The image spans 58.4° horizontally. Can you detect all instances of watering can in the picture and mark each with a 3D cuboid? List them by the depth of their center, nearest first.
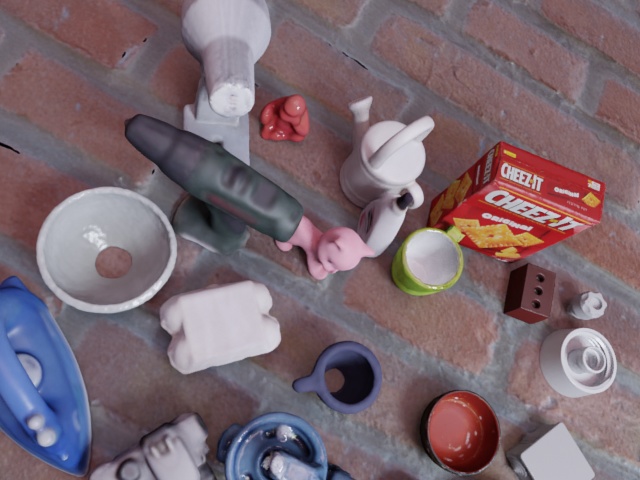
[{"bbox_3d":[0.095,-0.127,0.831,0.173,0.194,0.101,36,68,-2],"label":"watering can"}]

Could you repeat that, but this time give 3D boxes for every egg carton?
[{"bbox_3d":[-0.132,0.112,0.762,0.150,0.069,0.107,-13,77,-18],"label":"egg carton"}]

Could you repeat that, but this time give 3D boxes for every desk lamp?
[{"bbox_3d":[-0.130,-0.210,0.784,0.118,0.213,0.203,0,73,-15],"label":"desk lamp"}]

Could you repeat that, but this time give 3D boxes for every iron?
[{"bbox_3d":[-0.339,0.161,0.652,0.119,0.141,0.258,-32,84,-21],"label":"iron"}]

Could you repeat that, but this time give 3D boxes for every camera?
[{"bbox_3d":[-0.178,0.294,0.677,0.143,0.100,0.137,-31,83,-21],"label":"camera"}]

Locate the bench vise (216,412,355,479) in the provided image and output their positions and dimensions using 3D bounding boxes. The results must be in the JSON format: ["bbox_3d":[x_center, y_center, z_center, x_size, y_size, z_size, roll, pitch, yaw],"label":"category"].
[{"bbox_3d":[-0.012,0.268,0.666,0.208,0.219,0.121,12,71,-11],"label":"bench vise"}]

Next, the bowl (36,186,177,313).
[{"bbox_3d":[-0.274,0.019,0.749,0.168,0.074,0.167,4,72,-14],"label":"bowl"}]

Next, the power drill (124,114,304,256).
[{"bbox_3d":[-0.139,-0.055,0.737,0.230,0.208,0.076,25,68,-6],"label":"power drill"}]

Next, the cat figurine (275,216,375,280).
[{"bbox_3d":[0.007,0.003,0.808,0.128,0.117,0.067,38,68,-1],"label":"cat figurine"}]

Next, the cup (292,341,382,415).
[{"bbox_3d":[0.014,0.188,0.765,0.118,0.095,0.091,-7,75,-17],"label":"cup"}]

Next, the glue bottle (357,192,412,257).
[{"bbox_3d":[0.094,-0.032,0.813,0.037,0.173,0.078,8,71,-12],"label":"glue bottle"}]

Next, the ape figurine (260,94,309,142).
[{"bbox_3d":[-0.047,-0.189,0.866,0.078,0.092,0.076,42,68,0],"label":"ape figurine"}]
